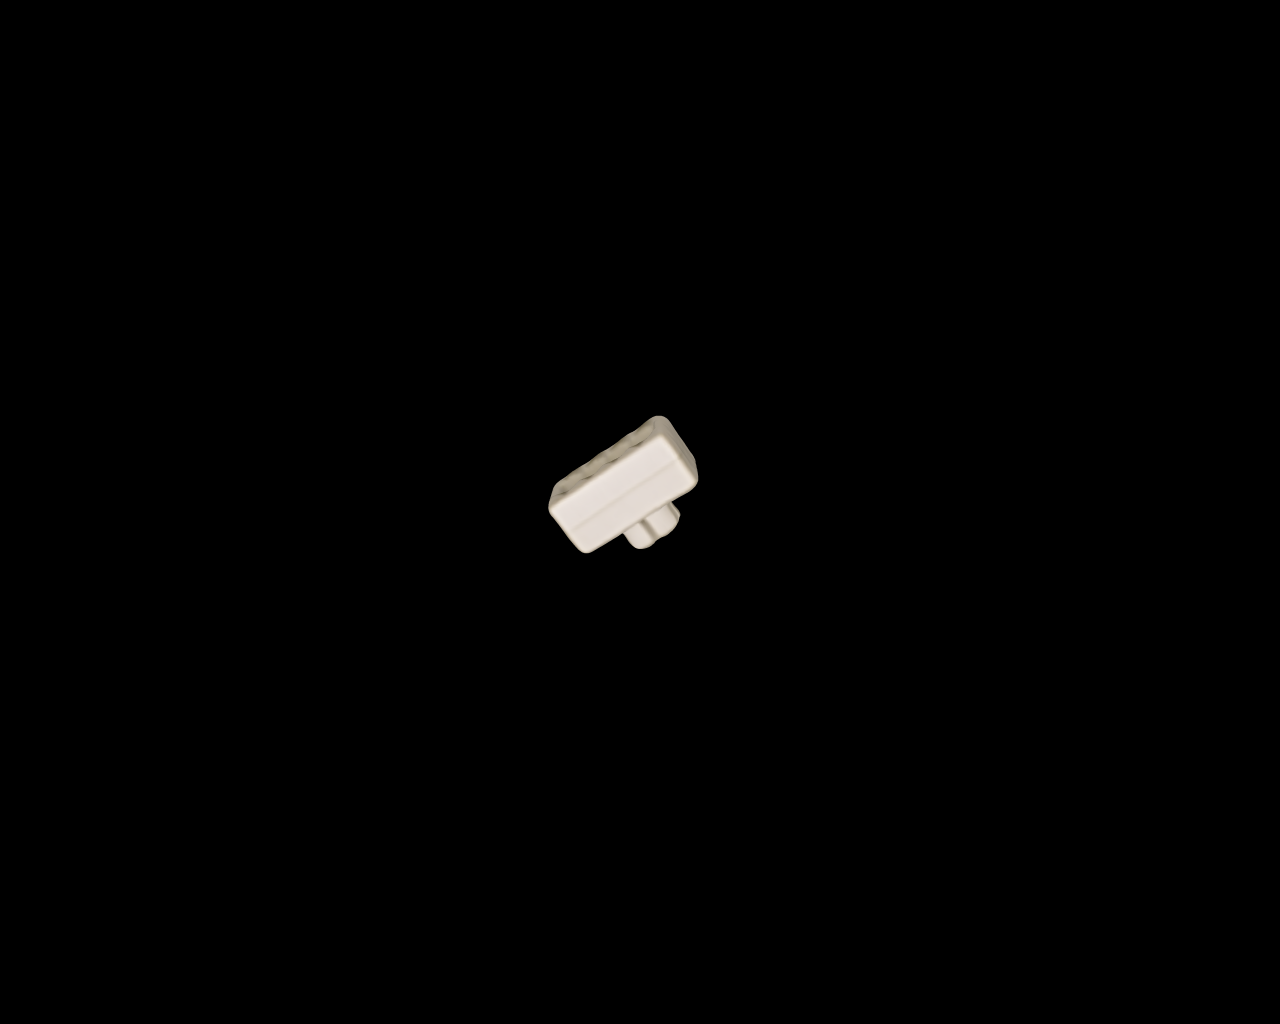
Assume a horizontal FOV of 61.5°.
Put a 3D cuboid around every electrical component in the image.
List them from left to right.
[{"bbox_3d":[0.001,-0.003,0.650,0.083,0.075,0.047,-33,16,11],"label":"electrical component"}]
